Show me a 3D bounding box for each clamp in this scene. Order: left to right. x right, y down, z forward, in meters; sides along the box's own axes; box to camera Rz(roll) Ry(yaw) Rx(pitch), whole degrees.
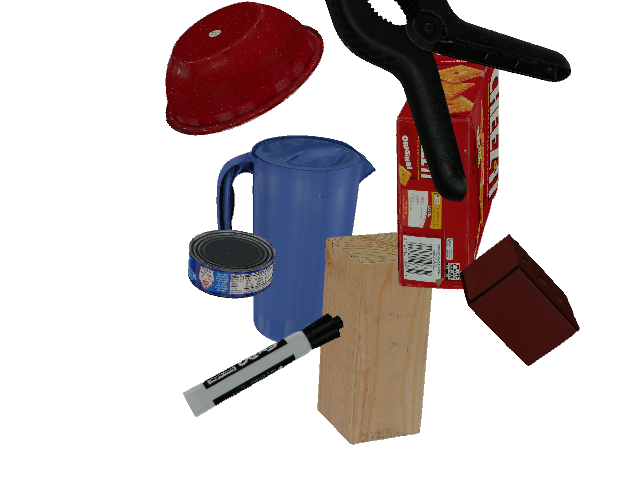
[{"bbox_3d":[0.071,-0.137,0.775,0.210,0.164,0.036,38,-29,-5],"label":"clamp"}]

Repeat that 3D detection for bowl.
[{"bbox_3d":[-0.081,-0.167,0.963,0.162,0.055,0.162,-20,36,15],"label":"bowl"}]

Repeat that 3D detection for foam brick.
[{"bbox_3d":[0.153,0.047,0.824,0.051,0.078,0.053,-39,22,18],"label":"foam brick"}]

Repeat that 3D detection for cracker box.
[{"bbox_3d":[0.124,-0.074,1.005,0.072,0.164,0.213,4,27,15],"label":"cracker box"}]

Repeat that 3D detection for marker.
[{"bbox_3d":[-0.038,0.085,0.740,0.121,0.020,0.020,-28,6,-11],"label":"marker"}]

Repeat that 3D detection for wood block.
[{"bbox_3d":[0.059,0.104,1.162,0.090,0.206,0.091,-5,19,-23],"label":"wood block"}]

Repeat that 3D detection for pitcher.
[{"bbox_3d":[-0.034,0.001,1.300,0.149,0.243,0.144,17,25,28],"label":"pitcher"}]

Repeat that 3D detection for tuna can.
[{"bbox_3d":[-0.088,0.023,1.053,0.086,0.034,0.086,6,26,-3],"label":"tuna can"}]
